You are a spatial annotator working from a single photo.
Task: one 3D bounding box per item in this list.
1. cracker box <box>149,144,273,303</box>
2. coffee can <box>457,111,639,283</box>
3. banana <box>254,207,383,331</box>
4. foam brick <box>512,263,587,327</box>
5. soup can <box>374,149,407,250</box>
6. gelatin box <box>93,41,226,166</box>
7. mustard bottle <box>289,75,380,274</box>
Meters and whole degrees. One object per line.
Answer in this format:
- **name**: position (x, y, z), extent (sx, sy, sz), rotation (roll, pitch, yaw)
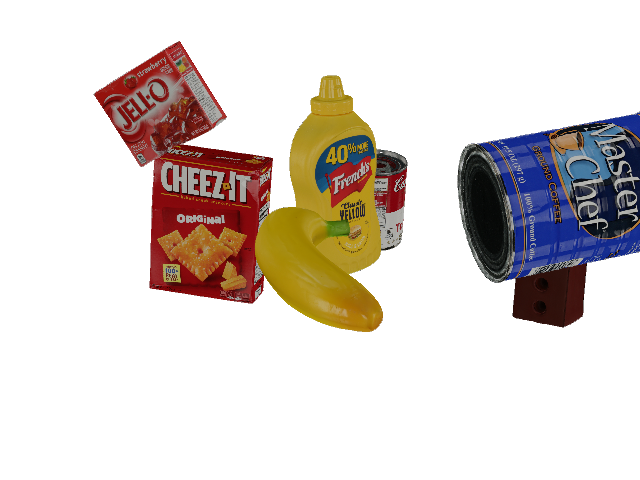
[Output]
- **cracker box**: position (-0.163, -0.023, 1.571), extent (0.164, 0.214, 0.072), rotation (9, 20, 10)
- **coffee can**: position (0.183, -0.032, 0.776), extent (0.140, 0.103, 0.103), rotation (-11, 2, -9)
- **banana**: position (-0.007, 0.010, 0.673), extent (0.069, 0.037, 0.198), rotation (-3, 18, -3)
- **foam brick**: position (0.214, 0.035, 0.990), extent (0.053, 0.078, 0.051), rotation (10, 17, 32)
- **soup can**: position (0.065, -0.047, 1.254), extent (0.068, 0.102, 0.068), rotation (1, 28, -1)
- **gelatin box**: position (-0.132, -0.110, 0.875), extent (0.089, 0.073, 0.030), rotation (-22, 16, 34)
- **mustard bottle**: position (0.014, -0.064, 1.037), extent (0.096, 0.192, 0.058), rotation (-17, 23, -37)
